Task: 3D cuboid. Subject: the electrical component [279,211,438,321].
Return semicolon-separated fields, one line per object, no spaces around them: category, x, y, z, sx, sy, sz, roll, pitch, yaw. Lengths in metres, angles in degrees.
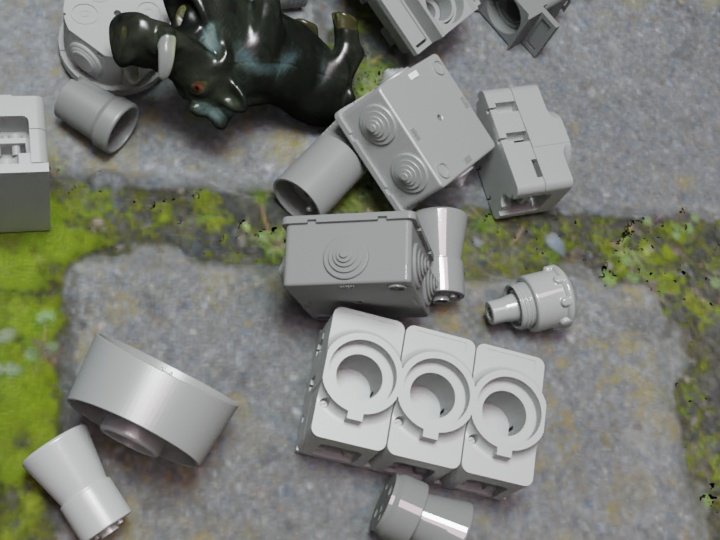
electrical component;0.000;0.000;0.719;0.100;0.099;0.048;-2;71;12

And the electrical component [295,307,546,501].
electrical component;0.042;0.090;0.720;0.150;0.061;0.089;15;65;-9

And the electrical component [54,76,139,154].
electrical component;-0.186;-0.110;0.756;0.046;0.040;0.040;31;63;6

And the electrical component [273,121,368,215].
electrical component;-0.021;-0.075;0.783;0.043;0.043;0.081;40;63;3

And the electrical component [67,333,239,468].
electrical component;-0.127;0.078;0.662;0.099;0.099;0.064;27;70;-3

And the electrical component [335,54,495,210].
electrical component;0.043;-0.101;0.784;0.099;0.048;0.100;56;44;-5

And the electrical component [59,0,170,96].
electrical component;-0.176;-0.171;0.777;0.080;0.051;0.080;6;66;-13

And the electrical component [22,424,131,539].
electrical component;-0.170;0.133;0.656;0.044;0.044;0.065;-32;84;-25

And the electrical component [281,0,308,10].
electrical component;-0.072;-0.222;0.832;0.081;0.043;0.043;-11;71;-19

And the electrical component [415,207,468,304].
electrical component;0.057;-0.008;0.779;0.044;0.044;0.065;4;72;-14

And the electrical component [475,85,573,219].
electrical component;0.124;-0.091;0.826;0.056;0.050;0.089;-10;70;-19

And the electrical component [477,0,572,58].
electrical component;0.138;-0.224;0.891;0.064;0.042;0.081;-34;80;-27

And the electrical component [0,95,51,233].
electrical component;-0.276;-0.067;0.684;0.150;0.089;0.061;-4;69;-17

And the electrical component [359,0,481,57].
electrical component;0.028;-0.234;0.836;0.079;0.063;0.121;-43;105;-26

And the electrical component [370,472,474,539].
electrical component;0.040;0.161;0.699;0.055;0.045;0.045;25;63;-4

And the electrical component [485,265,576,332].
electrical component;0.122;0.025;0.781;0.062;0.048;0.048;-13;71;-13
